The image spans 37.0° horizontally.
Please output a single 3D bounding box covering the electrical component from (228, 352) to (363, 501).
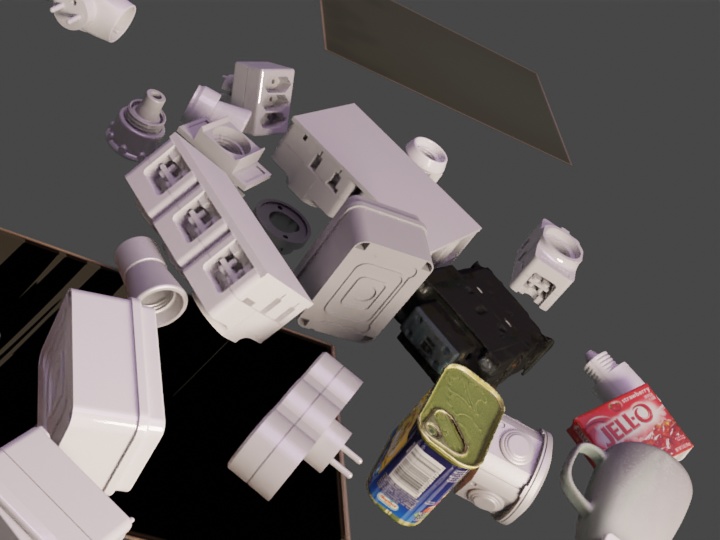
[{"bbox_3d":[-0.031,0.121,0.776,0.074,0.052,0.138,39,33,4],"label":"electrical component"}]

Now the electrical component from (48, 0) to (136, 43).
[{"bbox_3d":[-0.267,-0.252,1.030,0.077,0.044,0.079,35,33,-2],"label":"electrical component"}]

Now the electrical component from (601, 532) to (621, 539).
[{"bbox_3d":[0.193,0.260,0.797,0.100,0.048,0.099,37,45,2],"label":"electrical component"}]

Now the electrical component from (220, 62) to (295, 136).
[{"bbox_3d":[-0.111,-0.174,1.065,0.077,0.065,0.047,22,22,35],"label":"electrical component"}]

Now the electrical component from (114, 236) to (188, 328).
[{"bbox_3d":[-0.161,0.006,0.810,0.044,0.044,0.065,6,38,-38],"label":"electrical component"}]

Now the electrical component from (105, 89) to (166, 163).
[{"bbox_3d":[-0.188,-0.127,0.930,0.048,0.062,0.048,24,35,-18],"label":"electrical component"}]

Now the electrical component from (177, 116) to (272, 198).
[{"bbox_3d":[-0.125,-0.093,0.946,0.081,0.063,0.042,42,33,8],"label":"electrical component"}]

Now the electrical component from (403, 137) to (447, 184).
[{"bbox_3d":[0.061,-0.107,1.141,0.066,0.055,0.048,-2,49,-44],"label":"electrical component"}]

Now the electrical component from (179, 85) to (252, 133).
[{"bbox_3d":[-0.136,-0.143,1.014,0.055,0.045,0.045,28,34,-11],"label":"electrical component"}]

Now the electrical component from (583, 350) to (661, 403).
[{"bbox_3d":[0.251,0.112,1.055,0.043,0.043,0.081,-15,58,-50],"label":"electrical component"}]

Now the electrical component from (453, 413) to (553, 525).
[{"bbox_3d":[0.113,0.154,0.843,0.051,0.080,0.080,29,33,-3],"label":"electrical component"}]

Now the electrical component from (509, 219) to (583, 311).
[{"bbox_3d":[0.200,-0.009,1.148,0.050,0.055,0.089,33,33,-5],"label":"electrical component"}]

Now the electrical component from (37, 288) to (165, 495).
[{"bbox_3d":[-0.166,0.077,0.683,0.057,0.078,0.113,13,39,-27],"label":"electrical component"}]

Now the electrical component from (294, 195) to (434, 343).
[{"bbox_3d":[0.000,0.000,0.899,0.078,0.113,0.057,17,40,-27],"label":"electrical component"}]

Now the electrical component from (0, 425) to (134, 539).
[{"bbox_3d":[-0.188,0.139,0.599,0.096,0.061,0.061,42,33,8],"label":"electrical component"}]

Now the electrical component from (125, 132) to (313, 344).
[{"bbox_3d":[-0.114,-0.021,0.845,0.150,0.062,0.089,55,6,26],"label":"electrical component"}]

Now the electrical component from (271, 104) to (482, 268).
[{"bbox_3d":[0.013,-0.073,1.050,0.186,0.060,0.105,46,34,14],"label":"electrical component"}]
